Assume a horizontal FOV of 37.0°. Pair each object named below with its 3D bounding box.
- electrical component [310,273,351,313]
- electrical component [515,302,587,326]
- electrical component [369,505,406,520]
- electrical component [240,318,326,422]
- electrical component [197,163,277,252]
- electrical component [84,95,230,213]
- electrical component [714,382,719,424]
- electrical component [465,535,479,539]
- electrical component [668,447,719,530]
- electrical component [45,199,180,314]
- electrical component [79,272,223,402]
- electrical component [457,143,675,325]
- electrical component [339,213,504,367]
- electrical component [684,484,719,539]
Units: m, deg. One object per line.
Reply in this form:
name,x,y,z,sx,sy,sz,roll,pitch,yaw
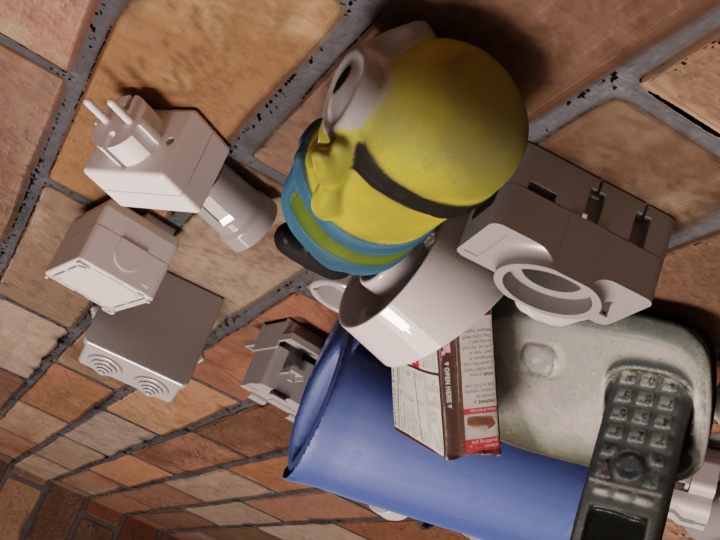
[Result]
electrical component,0.000,0.000,0.669,0.055,0.047,0.055,19,158,8
electrical component,0.109,0.010,0.597,0.043,0.043,0.062,28,158,-14
electrical component,0.020,0.186,0.923,0.045,0.045,0.055,1,150,42
electrical component,-0.034,0.098,0.904,0.121,0.063,0.079,33,156,-25
electrical component,-0.081,-0.040,0.664,0.040,0.040,0.046,-5,140,48
electrical component,-0.127,-0.074,0.618,0.066,0.047,0.076,7,153,34
electrical component,0.231,0.080,0.642,0.048,0.048,0.062,24,165,-5
electrical component,0.125,0.195,0.927,0.074,0.052,0.138,29,141,28
electrical component,0.232,0.156,0.797,0.057,0.058,0.078,12,156,16
electrical component,-0.185,-0.011,0.798,0.062,0.061,0.096,33,156,-25
electrical component,-0.171,0.049,0.876,0.100,0.099,0.048,26,145,-10
electrical component,0.101,-0.013,0.534,0.089,0.055,0.050,26,158,-10
electrical component,0.037,0.008,0.593,0.064,0.099,0.099,37,155,-18
electrical component,0.284,0.189,0.839,0.045,0.045,0.055,27,157,-12
